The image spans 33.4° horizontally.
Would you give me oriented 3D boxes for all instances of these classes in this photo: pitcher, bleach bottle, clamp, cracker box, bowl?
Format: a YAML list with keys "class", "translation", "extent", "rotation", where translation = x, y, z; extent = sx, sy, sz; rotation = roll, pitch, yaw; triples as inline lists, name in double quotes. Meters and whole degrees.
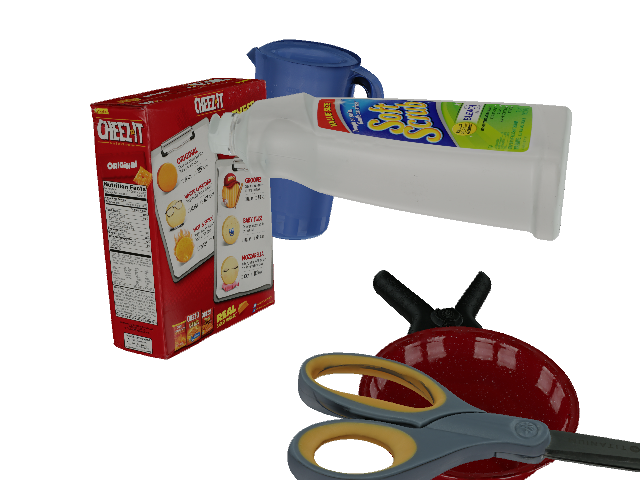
- class: "pitcher"
  translation: [-0.019, -0.126, 1.361]
  extent: [0.144, 0.243, 0.149]
  rotation: [-2, 25, -22]
- class: "bleach bottle"
  translation: [0.042, -0.060, 0.739]
  extent: [0.251, 0.068, 0.102]
  rotation: [6, 35, 13]
- class: "clamp"
  translation: [0.129, 0.080, 1.034]
  extent: [0.120, 0.039, 0.171]
  rotation: [-9, 39, -10]
- class: "cracker box"
  translation: [-0.115, -0.025, 0.931]
  extent: [0.072, 0.214, 0.163]
  rotation: [7, 18, 32]
- class: "bowl"
  translation: [0.108, 0.135, 0.799]
  extent: [0.162, 0.055, 0.162]
  rotation: [0, 36, 0]

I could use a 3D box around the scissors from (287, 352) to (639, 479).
- class: "scissors"
  translation: [0.074, 0.094, 0.453]
  extent: [0.202, 0.016, 0.096]
  rotation: [16, 34, 23]
